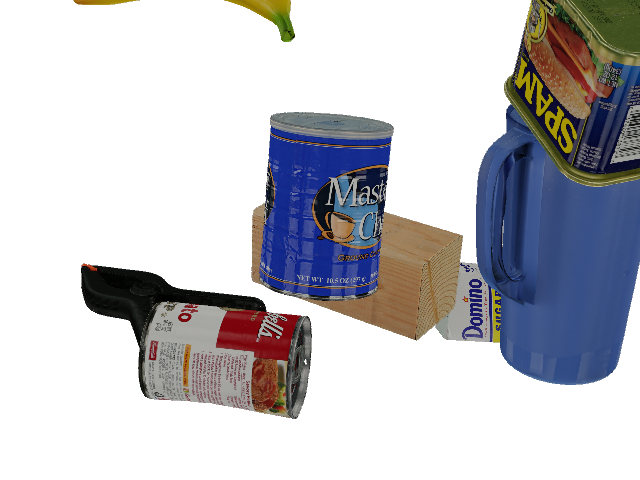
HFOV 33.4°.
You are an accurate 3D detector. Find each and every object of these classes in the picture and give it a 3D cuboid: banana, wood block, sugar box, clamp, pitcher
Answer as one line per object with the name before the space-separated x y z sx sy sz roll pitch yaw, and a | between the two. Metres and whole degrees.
banana | -0.105 -0.207 0.865 0.198 0.069 0.037 12 -41 16
wood block | 0.035 0.020 1.134 0.206 0.091 0.090 19 31 28
sugar box | 0.239 0.080 1.331 0.176 0.093 0.048 3 19 -15
clamp | -0.185 0.067 1.112 0.210 0.036 0.164 15 20 29
pitcher | 0.211 0.002 0.932 0.149 0.243 0.145 6 24 11

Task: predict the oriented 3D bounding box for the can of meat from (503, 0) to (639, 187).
can of meat | 0.148 -0.094 0.576 0.057 0.084 0.102 -11 48 -15

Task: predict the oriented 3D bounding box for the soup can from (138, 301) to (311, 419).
soup can | -0.062 0.078 0.708 0.102 0.068 0.068 6 1 10

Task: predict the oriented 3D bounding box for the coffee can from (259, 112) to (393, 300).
coffee can | 0.004 -0.031 0.896 0.103 0.140 0.103 5 14 -1
